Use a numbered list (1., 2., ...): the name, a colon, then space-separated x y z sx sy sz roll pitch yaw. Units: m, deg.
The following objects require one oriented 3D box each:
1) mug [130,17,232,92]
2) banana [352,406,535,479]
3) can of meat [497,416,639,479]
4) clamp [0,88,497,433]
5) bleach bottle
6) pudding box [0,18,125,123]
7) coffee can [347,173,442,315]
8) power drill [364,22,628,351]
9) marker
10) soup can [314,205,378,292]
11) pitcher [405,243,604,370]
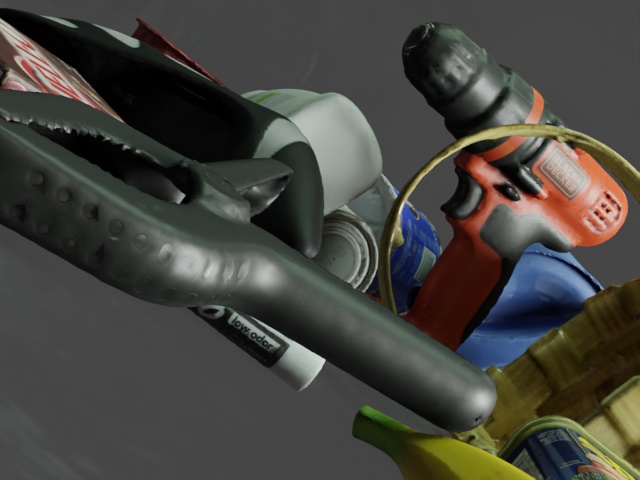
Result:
1. mug: -0.126 -0.110 0.840 0.093 0.081 0.117 39 3 19
2. banana: 0.048 0.091 0.296 0.069 0.037 0.198 14 3 -5
3. can of meat: 0.112 0.121 0.395 0.102 0.057 0.084 38 5 -3
4. clamp: -0.046 -0.010 0.372 0.209 0.036 0.165 24 17 -39
5. bleach bottle: -0.033 -0.072 0.754 0.068 0.102 0.251 61 -1 -17
6. pudding box: -0.123 -0.058 0.444 0.114 0.039 0.090 41 4 43
7. coffee can: 0.034 0.001 0.868 0.103 0.103 0.140 39 3 24
8. power drill: 0.071 -0.008 0.620 0.184 0.188 0.057 38 4 -26
9. marker: -0.050 0.015 0.403 0.121 0.020 0.020 37 3 -10
10. soup can: -0.005 0.001 0.731 0.068 0.068 0.102 37 3 -19
11. pitcher: 0.160 0.057 0.825 0.149 0.145 0.242 64 12 -6
